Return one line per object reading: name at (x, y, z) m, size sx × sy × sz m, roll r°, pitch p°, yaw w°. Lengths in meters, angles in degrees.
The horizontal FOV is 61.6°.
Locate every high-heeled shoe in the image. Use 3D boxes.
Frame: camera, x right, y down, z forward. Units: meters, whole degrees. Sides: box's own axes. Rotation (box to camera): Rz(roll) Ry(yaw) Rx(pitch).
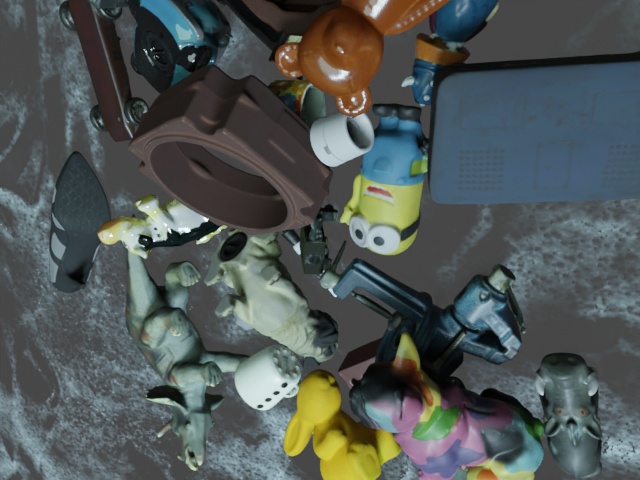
high-heeled shoe at (-0.412, -0.026, 0.893) m, size 0.145 × 0.086 × 0.248 m, roll 19°, pitch 107°, yaw 50°

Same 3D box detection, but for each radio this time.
radio at (0.221, -0.107, 0.520) m, size 0.230 × 0.073 × 0.131 m, roll -2°, pitch 114°, yaw 8°

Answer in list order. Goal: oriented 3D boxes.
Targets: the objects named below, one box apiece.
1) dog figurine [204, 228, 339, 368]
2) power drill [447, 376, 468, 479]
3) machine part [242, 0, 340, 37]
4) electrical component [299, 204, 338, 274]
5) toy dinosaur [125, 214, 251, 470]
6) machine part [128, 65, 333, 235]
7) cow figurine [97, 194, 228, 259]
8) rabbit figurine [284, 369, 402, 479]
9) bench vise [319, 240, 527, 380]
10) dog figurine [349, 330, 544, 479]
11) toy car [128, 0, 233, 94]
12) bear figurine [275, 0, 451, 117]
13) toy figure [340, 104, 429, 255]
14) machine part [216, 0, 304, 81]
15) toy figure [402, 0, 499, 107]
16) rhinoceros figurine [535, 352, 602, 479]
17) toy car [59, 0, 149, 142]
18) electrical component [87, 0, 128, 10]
dog figurine at (-0.058, 0.079, 0.768) m, size 0.121 × 0.172 × 0.190 m, roll -28°, pitch 134°, yaw 18°
power drill at (0.237, 0.313, 0.722) m, size 0.208 × 0.086 × 0.231 m, roll 23°, pitch 129°, yaw 32°
machine part at (-0.017, -0.300, 0.542) m, size 0.179 × 0.056 × 0.179 m, roll 2°, pitch 109°, yaw 5°
electrical component at (-0.001, -0.001, 0.693) m, size 0.045 × 0.078 × 0.102 m, roll -1°, pitch 119°, yaw -10°
toy dinosaur at (-0.247, 0.159, 0.873) m, size 0.192 × 0.131 × 0.404 m, roll -19°, pitch 100°, yaw 30°
machine part at (-0.102, -0.090, 0.627) m, size 0.202 × 0.087 × 0.200 m, roll -6°, pitch 144°, yaw 47°
cow figurine at (-0.214, -0.021, 0.746) m, size 0.167 × 0.068 × 0.098 m, roll -29°, pitch 112°, yaw -8°
rabbit figurine at (0.020, 0.283, 0.829) m, size 0.162 × 0.122 × 0.173 m, roll -33°, pitch 85°, yaw 42°
bench vise at (0.117, 0.089, 0.663) m, size 0.240 × 0.129 × 0.223 m, roll 32°, pitch 129°, yaw -5°
dog figurine at (0.140, 0.188, 0.591) m, size 0.192 × 0.108 × 0.219 m, roll -9°, pitch 136°, yaw 20°
toy car at (-0.156, -0.232, 0.633) m, size 0.109 × 0.103 × 0.161 m, roll 46°, pitch 150°, yaw 5°
bear figurine at (0.044, -0.211, 0.476) m, size 0.120 × 0.132 × 0.196 m, roll 36°, pitch 104°, yaw -6°
toy figure at (0.087, -0.067, 0.624) m, size 0.082 × 0.089 × 0.180 m, roll 33°, pitch 122°, yaw 52°
machine part at (-0.060, -0.254, 0.622) m, size 0.139 × 0.039 × 0.084 m, roll 37°, pitch 131°, yaw 1°
toy figure at (0.134, -0.211, 0.545) m, size 0.064 × 0.058 × 0.154 m, roll 32°, pitch 128°, yaw 13°
rhinoceros figurine at (0.299, 0.207, 0.649) m, size 0.073 × 0.112 × 0.190 m, roll -3°, pitch 122°, yaw 28°
toy car at (-0.284, -0.234, 0.721) m, size 0.089 × 0.053 × 0.202 m, roll -2°, pitch 110°, yaw 30°
electrical component at (-0.264, -0.323, 0.619) m, size 0.115 × 0.134 × 0.058 m, roll 36°, pitch 123°, yaw 6°
